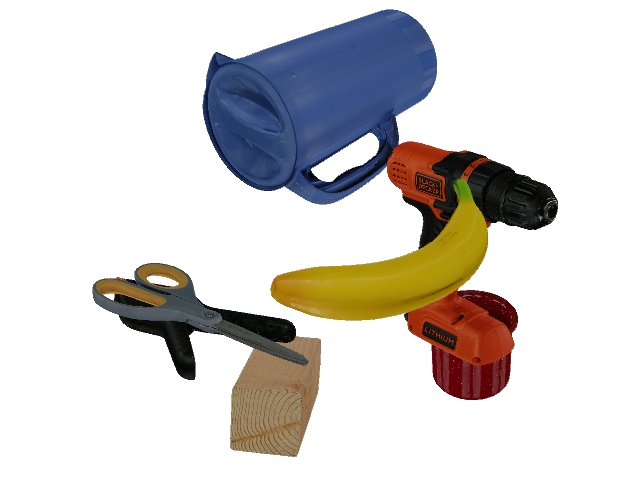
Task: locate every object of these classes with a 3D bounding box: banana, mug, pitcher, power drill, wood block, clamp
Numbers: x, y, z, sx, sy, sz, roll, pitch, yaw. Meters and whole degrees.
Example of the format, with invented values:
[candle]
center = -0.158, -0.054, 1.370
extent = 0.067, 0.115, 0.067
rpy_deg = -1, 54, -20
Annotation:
[banana]
center = 0.056, 0.018, 0.733
extent = 0.197, 0.037, 0.070
rpy_deg = -26, 54, -38
[mug]
center = 0.163, 0.105, 1.117
extent = 0.093, 0.081, 0.117
rpy_deg = 15, 38, 27
[pitcher]
center = 0.014, -0.146, 1.096
extent = 0.145, 0.149, 0.242
rpy_deg = 16, 35, 42
[power drill]
center = 0.135, 0.013, 0.953
extent = 0.057, 0.188, 0.185
rpy_deg = -18, 27, -32
[wood block]
center = -0.057, 0.205, 1.447
extent = 0.091, 0.090, 0.206
rpy_deg = 5, 15, 6
[clamp]
center = -0.153, 0.087, 1.138
extent = 0.210, 0.036, 0.164
rpy_deg = 18, 21, 28

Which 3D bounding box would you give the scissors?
[scissors]
center = -0.095, 0.058, 0.913
extent = 0.202, 0.016, 0.096
rpy_deg = 13, 26, 11
